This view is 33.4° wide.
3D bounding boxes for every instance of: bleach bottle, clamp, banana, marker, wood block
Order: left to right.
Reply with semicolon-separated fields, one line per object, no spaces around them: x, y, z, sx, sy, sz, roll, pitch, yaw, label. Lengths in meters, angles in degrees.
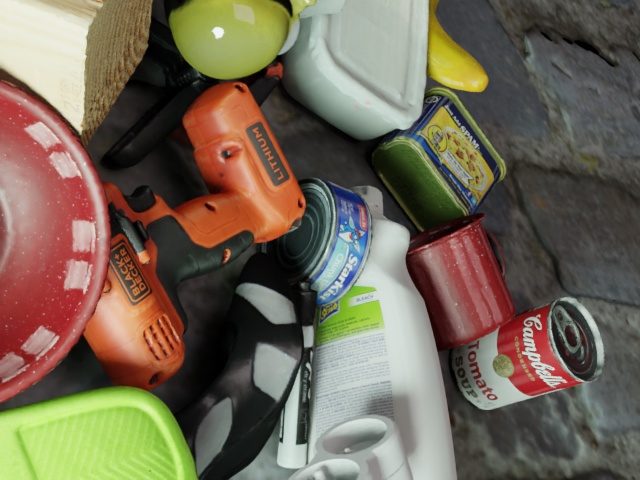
-0.194;-0.135;0.532;0.206;0.090;0.090;21;51;2;wood block
-0.092;-0.103;0.732;0.171;0.039;0.120;3;83;-44;clamp
-0.014;0.087;0.692;0.020;0.020;0.121;0;96;-45;marker
0.040;0.077;0.725;0.068;0.103;0.251;33;48;-50;bleach bottle
0.100;-0.188;0.933;0.198;0.070;0.037;-92;159;-45;banana

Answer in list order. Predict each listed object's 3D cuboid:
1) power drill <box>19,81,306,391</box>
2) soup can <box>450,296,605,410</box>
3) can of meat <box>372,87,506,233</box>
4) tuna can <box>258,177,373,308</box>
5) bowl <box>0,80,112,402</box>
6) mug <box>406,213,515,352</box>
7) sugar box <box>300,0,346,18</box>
-0.099;-0.029;0.633;0.187;0.057;0.184;-40;109;-47;power drill
0.162;0.091;0.841;0.068;0.102;0.068;22;57;-37;soup can
0.098;-0.062;0.888;0.102;0.058;0.083;52;45;-13;can of meat
-0.005;0.001;0.730;0.033;0.086;0.086;20;57;-36;tuna can
-0.185;0.000;0.510;0.161;0.055;0.162;-4;97;-33;bowl
0.106;0.030;0.825;0.117;0.093;0.081;-28;96;-45;mug
-0.050;-0.244;0.794;0.093;0.048;0.176;-13;70;-23;sugar box
